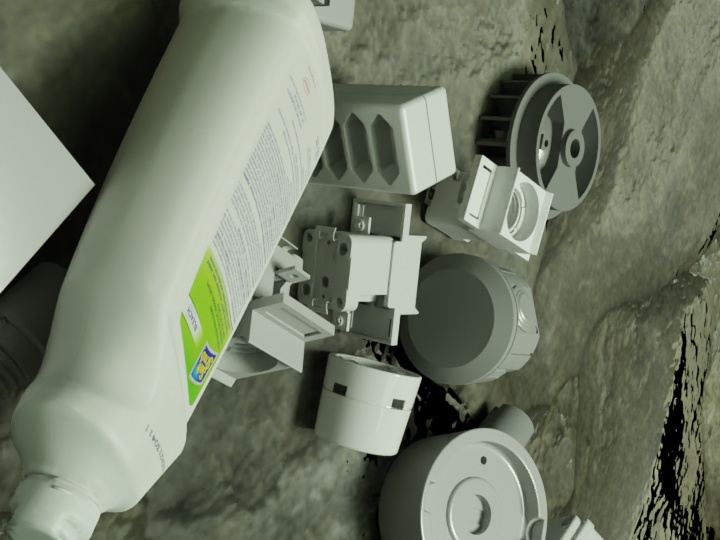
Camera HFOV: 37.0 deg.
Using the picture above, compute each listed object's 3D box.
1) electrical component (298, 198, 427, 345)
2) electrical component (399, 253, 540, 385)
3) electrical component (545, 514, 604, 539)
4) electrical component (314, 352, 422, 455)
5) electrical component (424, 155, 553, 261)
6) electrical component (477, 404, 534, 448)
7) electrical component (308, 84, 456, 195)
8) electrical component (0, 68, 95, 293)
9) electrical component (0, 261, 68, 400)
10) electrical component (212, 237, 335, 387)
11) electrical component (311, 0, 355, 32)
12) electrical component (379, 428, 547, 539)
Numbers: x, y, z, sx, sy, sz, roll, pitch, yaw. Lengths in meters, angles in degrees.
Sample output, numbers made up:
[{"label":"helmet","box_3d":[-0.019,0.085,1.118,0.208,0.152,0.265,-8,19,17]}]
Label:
[{"label":"electrical component","box_3d":[0.000,0.000,0.611,0.064,0.042,0.081,1,96,-48]},{"label":"electrical component","box_3d":[0.069,0.032,0.669,0.051,0.080,0.080,10,90,-55]},{"label":"electrical component","box_3d":[0.111,0.229,0.730,0.056,0.109,0.108,47,56,-4]},{"label":"electrical component","box_3d":[0.003,0.077,0.621,0.055,0.055,0.047,14,90,-50]},{"label":"electrical component","box_3d":[0.079,-0.039,0.679,0.081,0.064,0.042,28,75,-49]},{"label":"electrical component","box_3d":[0.096,0.121,0.750,0.046,0.040,0.040,-44,128,-42]},{"label":"electrical component","box_3d":[0.017,-0.078,0.582,0.076,0.083,0.047,-31,120,-42]},{"label":"electrical component","box_3d":[-0.182,-0.011,0.379,0.150,0.062,0.089,-56,134,-26]},{"label":"electrical component","box_3d":[-0.142,0.031,0.451,0.078,0.040,0.040,-48,131,-32]},{"label":"electrical component","box_3d":[-0.056,0.018,0.529,0.042,0.081,0.063,39,46,-47]},{"label":"electrical component","box_3d":[-0.028,-0.147,0.522,0.083,0.076,0.047,1,97,-49]},{"label":"electrical component","box_3d":[0.061,0.156,0.692,0.108,0.060,0.108,7,78,-36]}]
